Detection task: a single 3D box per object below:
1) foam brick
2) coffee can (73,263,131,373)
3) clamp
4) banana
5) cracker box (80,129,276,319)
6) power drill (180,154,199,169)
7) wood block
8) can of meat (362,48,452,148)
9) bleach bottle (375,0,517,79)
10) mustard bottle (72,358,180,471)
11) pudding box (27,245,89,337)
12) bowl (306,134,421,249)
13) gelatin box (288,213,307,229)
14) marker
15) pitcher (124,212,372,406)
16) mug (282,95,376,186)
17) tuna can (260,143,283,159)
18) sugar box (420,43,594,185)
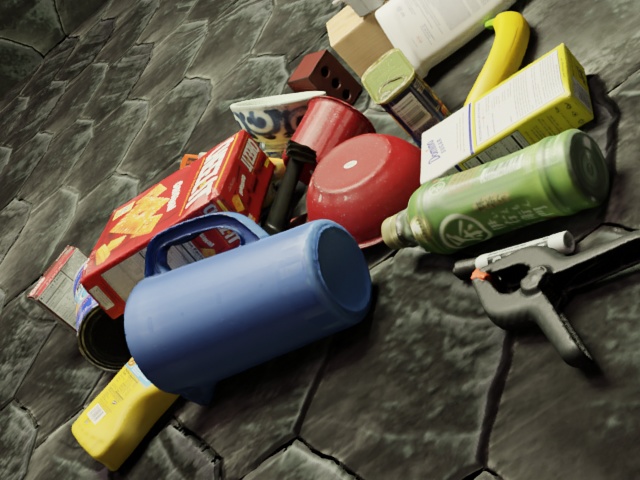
[{"bbox_3d":[0.006,-0.203,1.404,0.051,0.078,0.053,-3,51,53],"label":"foam brick"},{"bbox_3d":[-0.257,0.088,1.344,0.103,0.102,0.140,-43,27,6],"label":"coffee can"},{"bbox_3d":[0.178,0.048,0.842,0.172,0.039,0.120,-11,37,56],"label":"clamp"},{"bbox_3d":[0.196,-0.195,1.168,0.070,0.037,0.197,-49,14,48],"label":"banana"},{"bbox_3d":[-0.165,-0.021,1.239,0.214,0.072,0.164,-30,24,23],"label":"cracker box"},{"bbox_3d":[-0.216,-0.034,1.514,0.187,0.057,0.185,-55,31,-13],"label":"power drill"},{"bbox_3d":[0.118,-0.297,1.361,0.206,0.090,0.090,-38,27,17],"label":"wood block"},{"bbox_3d":[0.100,-0.156,1.193,0.057,0.084,0.102,-40,27,11],"label":"can of meat"},{"bbox_3d":[0.195,-0.300,1.265,0.251,0.102,0.068,-32,0,12],"label":"bleach bottle"},{"bbox_3d":[-0.192,0.162,1.196,0.191,0.058,0.096,-50,28,-8],"label":"mustard bottle"},{"bbox_3d":[-0.325,0.076,1.450,0.090,0.113,0.039,-54,30,-17],"label":"pudding box"},{"bbox_3d":[0.045,-0.063,1.136,0.162,0.055,0.162,-22,36,17],"label":"bowl"},{"bbox_3d":[-0.008,0.001,1.187,0.073,0.030,0.089,-24,33,36],"label":"gelatin box"},{"bbox_3d":[0.165,0.015,0.927,0.121,0.020,0.020,-18,37,43],"label":"marker"},{"bbox_3d":[-0.075,0.056,1.083,0.243,0.149,0.145,-22,38,32],"label":"pitcher"},{"bbox_3d":[0.002,-0.109,1.269,0.117,0.093,0.081,-10,47,60],"label":"mug"},{"bbox_3d":[-0.040,-0.138,1.427,0.086,0.033,0.086,-35,28,21],"label":"tuna can"},{"bbox_3d":[0.181,-0.112,1.057,0.176,0.048,0.093,-34,29,30],"label":"sugar box"}]
